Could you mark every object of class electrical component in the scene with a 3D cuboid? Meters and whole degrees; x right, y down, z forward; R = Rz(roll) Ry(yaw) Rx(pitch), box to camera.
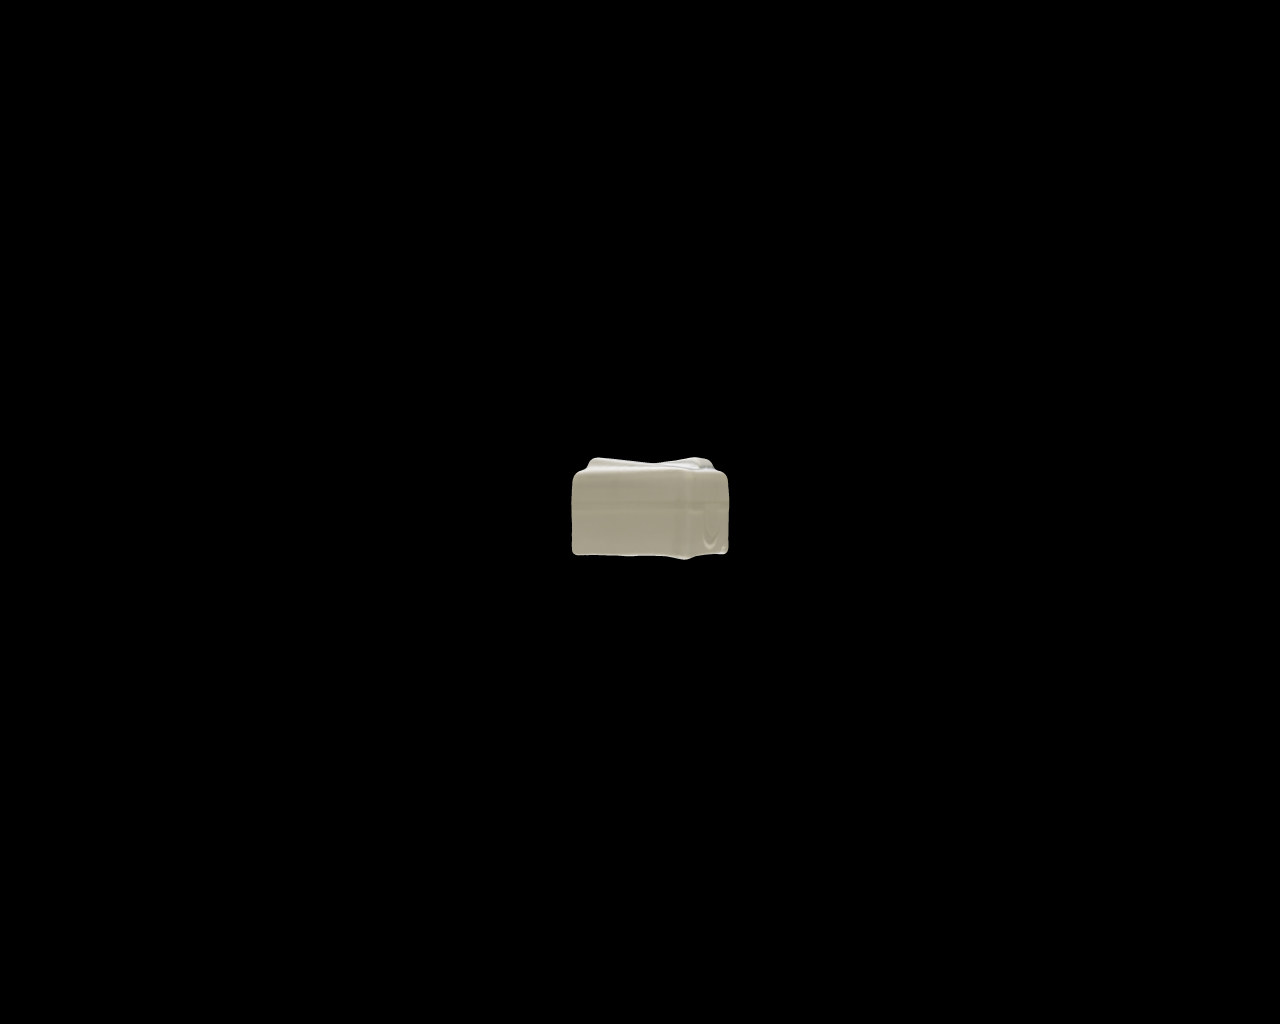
[{"bbox_3d":[0.001,-0.003,0.650,0.096,0.061,0.062,0,0,28],"label":"electrical component"}]
